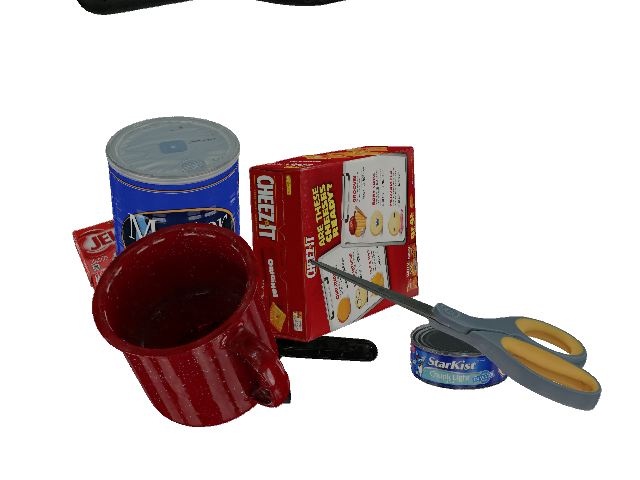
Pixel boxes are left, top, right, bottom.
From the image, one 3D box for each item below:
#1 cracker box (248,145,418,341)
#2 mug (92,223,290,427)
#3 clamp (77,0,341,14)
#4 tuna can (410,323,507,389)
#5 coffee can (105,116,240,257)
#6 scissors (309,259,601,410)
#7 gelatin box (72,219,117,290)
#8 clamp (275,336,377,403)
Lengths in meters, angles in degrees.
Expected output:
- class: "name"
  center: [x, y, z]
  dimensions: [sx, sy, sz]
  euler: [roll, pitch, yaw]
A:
- class: "cracker box"
  center: [0.018, -0.005, 1.072]
  dimensions: [0.072, 0.164, 0.213]
  euler: [4, 12, 34]
- class: "mug"
  center: [-0.061, 0.055, 0.595]
  dimensions: [0.117, 0.081, 0.093]
  euler: [25, 59, 33]
- class: "clamp"
  center: [-0.046, -0.148, 0.576]
  dimensions: [0.171, 0.039, 0.120]
  euler: [6, 41, 12]
- class: "tuna can"
  center: [0.120, 0.098, 0.917]
  dimensions: [0.086, 0.034, 0.086]
  euler: [-1, 14, 0]
- class: "coffee can"
  center: [-0.115, -0.015, 0.856]
  dimensions: [0.103, 0.140, 0.103]
  euler: [1, 32, -1]
- class: "scissors"
  center: [0.096, 0.050, 0.711]
  dimensions: [0.202, 0.016, 0.096]
  euler: [29, 23, 17]
- class: "gelatin box"
  center: [-0.195, 0.008, 1.064]
  dimensions: [0.089, 0.030, 0.073]
  euler: [-17, 42, -16]
- class: "clamp"
  center: [-0.062, 0.126, 1.221]
  dimensions: [0.210, 0.036, 0.164]
  euler: [14, 21, 30]
